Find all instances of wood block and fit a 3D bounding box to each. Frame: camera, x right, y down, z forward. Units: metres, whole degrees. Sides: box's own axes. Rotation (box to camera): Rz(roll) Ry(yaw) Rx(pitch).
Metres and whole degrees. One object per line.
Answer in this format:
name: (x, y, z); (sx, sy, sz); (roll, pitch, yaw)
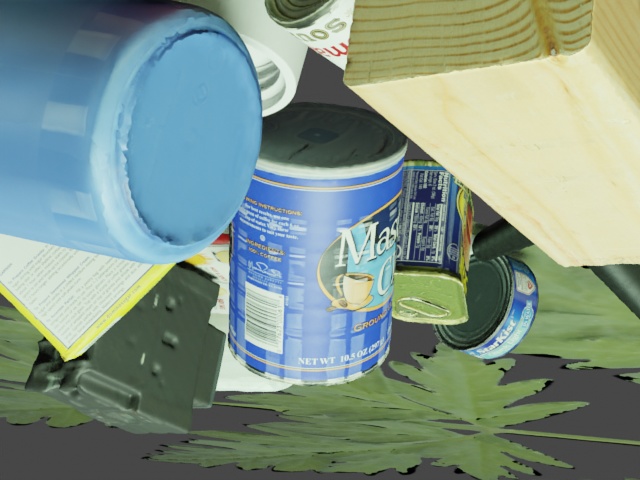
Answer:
wood block: (0.105, -0.063, 0.433); (0.090, 0.091, 0.205); (-3, 160, 33)

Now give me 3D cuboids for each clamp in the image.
clamp: (0.151, -0.013, 0.693); (0.165, 0.036, 0.210); (21, 158, 35)

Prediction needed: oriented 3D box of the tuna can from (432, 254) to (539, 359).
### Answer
tuna can: (0.127, 0.048, 0.828); (0.033, 0.086, 0.086); (21, 156, -35)

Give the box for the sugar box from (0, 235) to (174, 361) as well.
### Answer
sugar box: (-0.176, -0.022, 0.636); (0.176, 0.093, 0.048); (46, 178, -1)

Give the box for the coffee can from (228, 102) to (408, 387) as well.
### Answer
coffee can: (-0.004, 0.001, 0.637); (0.103, 0.102, 0.140); (6, 117, 6)

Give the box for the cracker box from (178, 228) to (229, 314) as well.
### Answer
cracker box: (-0.064, 0.002, 0.797); (0.214, 0.072, 0.164); (4, 158, 9)

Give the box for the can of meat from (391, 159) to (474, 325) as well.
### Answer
can of meat: (0.074, 0.003, 0.731); (0.057, 0.084, 0.102); (3, 159, 12)

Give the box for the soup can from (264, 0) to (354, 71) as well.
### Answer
soup can: (0.033, -0.104, 0.491); (0.069, 0.068, 0.102); (-13, 150, 43)

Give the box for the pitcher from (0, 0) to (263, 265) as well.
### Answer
pitcher: (-0.156, -0.066, 0.482); (0.243, 0.149, 0.145); (13, 132, 30)
